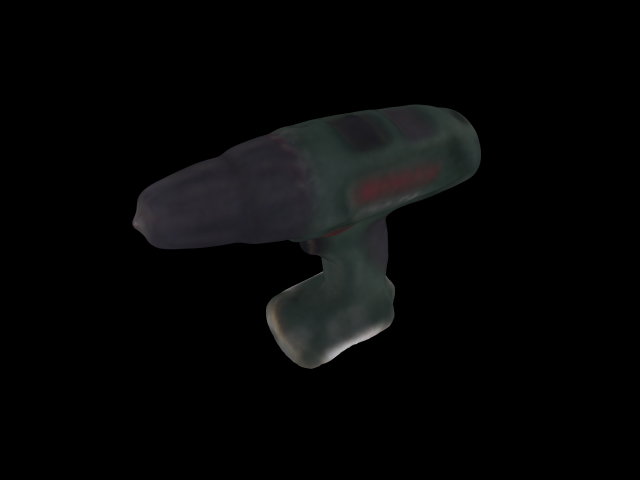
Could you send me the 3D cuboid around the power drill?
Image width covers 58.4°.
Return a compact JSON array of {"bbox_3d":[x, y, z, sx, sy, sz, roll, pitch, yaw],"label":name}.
[{"bbox_3d":[0.004,0.001,0.400,0.230,0.208,0.075,-27,56,-19],"label":"power drill"}]
